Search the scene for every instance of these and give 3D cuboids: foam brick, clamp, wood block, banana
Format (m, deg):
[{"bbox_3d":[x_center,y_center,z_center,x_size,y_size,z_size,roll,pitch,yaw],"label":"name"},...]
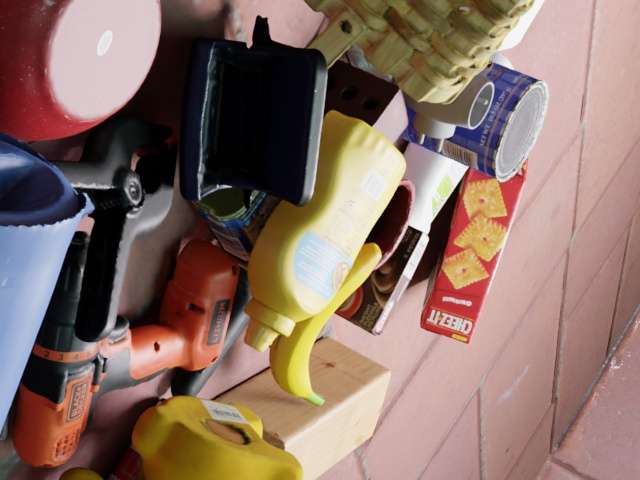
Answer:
[{"bbox_3d":[0.028,-0.111,0.912,0.053,0.078,0.051,-53,155,-20],"label":"foam brick"},{"bbox_3d":[-0.131,-0.017,0.678,0.171,0.039,0.120,-48,131,-57],"label":"clamp"},{"bbox_3d":[-0.023,0.183,1.090,0.205,0.091,0.090,-23,134,-54],"label":"wood block"},{"bbox_3d":[-0.060,0.045,0.944,0.164,0.036,0.210,-30,143,-51],"label":"clamp"},{"bbox_3d":[-0.005,0.077,0.974,0.069,0.037,0.198,-2,131,-28],"label":"banana"}]

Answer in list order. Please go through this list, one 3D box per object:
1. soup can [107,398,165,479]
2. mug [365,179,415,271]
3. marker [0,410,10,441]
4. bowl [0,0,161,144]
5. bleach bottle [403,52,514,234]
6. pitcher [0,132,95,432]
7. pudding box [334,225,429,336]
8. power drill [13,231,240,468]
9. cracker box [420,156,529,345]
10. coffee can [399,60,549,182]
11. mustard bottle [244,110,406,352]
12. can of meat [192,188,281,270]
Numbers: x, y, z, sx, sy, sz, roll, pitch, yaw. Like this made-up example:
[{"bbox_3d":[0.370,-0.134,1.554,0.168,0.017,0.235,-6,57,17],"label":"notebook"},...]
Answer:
[{"bbox_3d":[-0.135,0.194,0.906,0.102,0.069,0.068,-57,155,-15],"label":"soup can"},{"bbox_3d":[0.027,-0.018,0.996,0.093,0.082,0.117,-15,128,-58],"label":"mug"},{"bbox_3d":[-0.210,0.085,0.708,0.020,0.020,0.121,-25,136,-54],"label":"marker"},{"bbox_3d":[-0.140,-0.118,0.603,0.161,0.055,0.162,-45,150,-36],"label":"bowl"},{"bbox_3d":[0.121,-0.083,1.144,0.251,0.068,0.102,-59,156,-4],"label":"bleach bottle"},{"bbox_3d":[-0.224,0.063,0.544,0.145,0.149,0.243,-87,-162,-71],"label":"pitcher"},{"bbox_3d":[0.045,0.027,1.068,0.113,0.090,0.039,-62,157,-5],"label":"pudding box"},{"bbox_3d":[-0.140,0.059,0.779,0.187,0.057,0.185,-22,137,-51],"label":"power drill"},{"bbox_3d":[0.185,-0.008,1.283,0.164,0.072,0.214,-60,167,-66],"label":"cracker box"},{"bbox_3d":[0.133,-0.129,1.023,0.102,0.140,0.103,-44,149,-36],"label":"coffee can"},{"bbox_3d":[-0.006,0.001,0.839,0.191,0.058,0.096,-61,147,-5],"label":"mustard bottle"},{"bbox_3d":[-0.051,-0.039,0.855,0.102,0.057,0.084,-55,153,-17],"label":"can of meat"}]
